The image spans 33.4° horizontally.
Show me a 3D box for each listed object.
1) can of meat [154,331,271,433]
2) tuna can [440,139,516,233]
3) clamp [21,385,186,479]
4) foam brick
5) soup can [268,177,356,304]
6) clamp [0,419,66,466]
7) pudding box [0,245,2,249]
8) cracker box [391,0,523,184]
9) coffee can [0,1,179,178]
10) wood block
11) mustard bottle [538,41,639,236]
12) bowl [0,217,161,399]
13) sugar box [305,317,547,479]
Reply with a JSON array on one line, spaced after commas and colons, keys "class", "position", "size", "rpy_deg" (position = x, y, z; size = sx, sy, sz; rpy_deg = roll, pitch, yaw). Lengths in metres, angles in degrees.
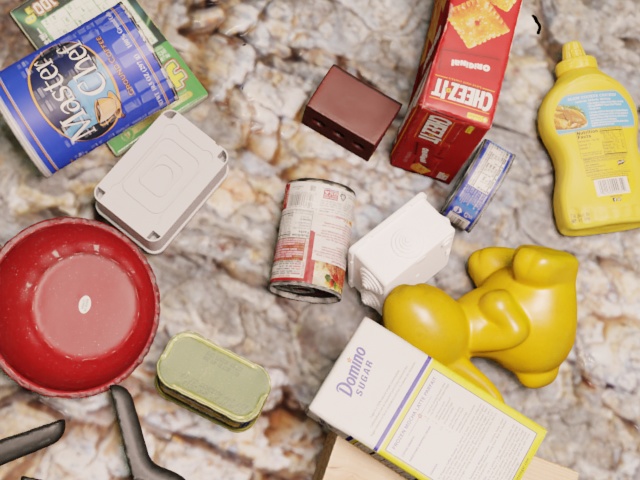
[{"class": "can of meat", "position": [-0.094, 0.124, 0.932], "size": [0.102, 0.084, 0.057], "rpy_deg": [26, 75, 0]}, {"class": "tuna can", "position": [0.147, -0.051, 1.002], "size": [0.034, 0.086, 0.086], "rpy_deg": [31, 75, 3]}, {"class": "clamp", "position": [-0.158, 0.211, 0.927], "size": [0.171, 0.039, 0.120], "rpy_deg": [35, 83, -3]}, {"class": "foam brick", "position": [0.030, -0.121, 1.022], "size": [0.078, 0.053, 0.051], "rpy_deg": [30, 75, 2]}, {"class": "soup can", "position": [-0.006, 0.001, 0.980], "size": [0.068, 0.068, 0.102], "rpy_deg": [10, 75, -4]}, {"class": "clamp", "position": [-0.325, 0.193, 0.889], "size": [0.164, 0.036, 0.210], "rpy_deg": [28, 79, -4]}, {"class": "pudding box", "position": [-0.310, 0.061, 0.946], "size": [0.113, 0.039, 0.090], "rpy_deg": [-40, 87, -11]}, {"class": "cracker box", "position": [0.132, -0.181, 0.991], "size": [0.072, 0.164, 0.213], "rpy_deg": [17, 75, -1]}, {"class": "coffee can", "position": [-0.213, -0.134, 0.957], "size": [0.140, 0.103, 0.103], "rpy_deg": [-32, 82, -7]}, {"class": "wood block", "position": [0.105, 0.211, 0.932], "size": [0.206, 0.090, 0.091], "rpy_deg": [20, 75, -1]}, {"class": "mustard bottle", "position": [0.264, -0.103, 1.042], "size": [0.096, 0.058, 0.191], "rpy_deg": [-7, 78, -6]}, {"class": "bowl", "position": [-0.208, 0.058, 0.922], "size": [0.161, 0.055, 0.162], "rpy_deg": [2, 85, -26]}, {"class": "sugar box", "position": [0.086, 0.149, 0.876], "size": [0.176, 0.048, 0.093], "rpy_deg": [32, 74, 6]}]
